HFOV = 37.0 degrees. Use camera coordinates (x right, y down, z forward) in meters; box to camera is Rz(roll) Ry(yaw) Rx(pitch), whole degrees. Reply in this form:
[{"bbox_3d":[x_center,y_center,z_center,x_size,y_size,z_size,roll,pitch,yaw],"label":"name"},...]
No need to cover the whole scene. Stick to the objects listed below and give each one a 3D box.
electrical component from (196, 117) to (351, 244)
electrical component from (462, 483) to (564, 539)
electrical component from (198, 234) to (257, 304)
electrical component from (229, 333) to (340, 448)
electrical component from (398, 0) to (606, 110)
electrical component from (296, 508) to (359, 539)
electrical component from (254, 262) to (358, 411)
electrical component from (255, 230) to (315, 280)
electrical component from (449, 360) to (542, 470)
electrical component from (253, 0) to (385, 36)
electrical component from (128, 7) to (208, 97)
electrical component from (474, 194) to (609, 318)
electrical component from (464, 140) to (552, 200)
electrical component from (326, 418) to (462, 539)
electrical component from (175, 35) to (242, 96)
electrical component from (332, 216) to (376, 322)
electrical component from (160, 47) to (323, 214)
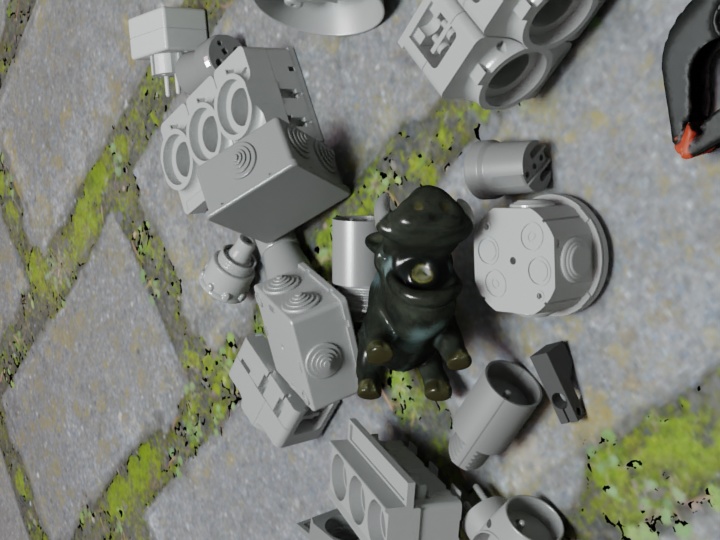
[{"bbox_3d":[-0.070,-0.070,0.855,0.100,0.100,0.048,-29,66,20],"label":"electrical component"},{"bbox_3d":[0.097,0.186,0.752,0.079,0.044,0.077,54,134,41],"label":"electrical component"},{"bbox_3d":[-0.114,-0.004,0.969,0.048,0.048,0.062,52,124,31],"label":"electrical component"},{"bbox_3d":[-0.068,0.103,0.925,0.089,0.050,0.055,52,131,30],"label":"electrical component"},{"bbox_3d":[0.105,-0.174,0.653,0.061,0.089,0.150,58,134,26],"label":"electrical component"},{"bbox_3d":[-0.014,0.236,0.890,0.081,0.042,0.063,28,118,44],"label":"electrical component"},{"bbox_3d":[-0.041,0.053,0.853,0.100,0.048,0.099,37,145,58],"label":"electrical component"},{"bbox_3d":[-0.066,-0.013,0.915,0.044,0.044,0.065,-47,56,42],"label":"electrical component"},{"bbox_3d":[0.089,0.106,0.750,0.043,0.043,0.081,52,131,31],"label":"electrical component"},{"bbox_3d":[-0.033,-0.217,0.805,0.099,0.099,0.064,-11,81,50],"label":"electrical component"},{"bbox_3d":[-0.179,-0.202,1.011,0.066,0.047,0.076,-1,95,49],"label":"electrical component"},{"bbox_3d":[0.115,-0.008,0.695,0.080,0.051,0.080,10,103,48],"label":"electrical component"},{"bbox_3d":[0.099,-0.068,0.716,0.046,0.040,0.040,0,96,43],"label":"electrical component"},{"bbox_3d":[0.024,0.167,0.795,0.121,0.063,0.078,-145,57,-66],"label":"electrical component"},{"bbox_3d":[-0.133,-0.182,0.963,0.055,0.045,0.045,-15,84,49],"label":"electrical component"},{"bbox_3d":[0.000,0.000,0.837,0.043,0.043,0.081,10,104,48],"label":"electrical component"},{"bbox_3d":[-0.110,-0.118,0.933,0.150,0.062,0.089,-31,72,47],"label":"electrical component"}]
